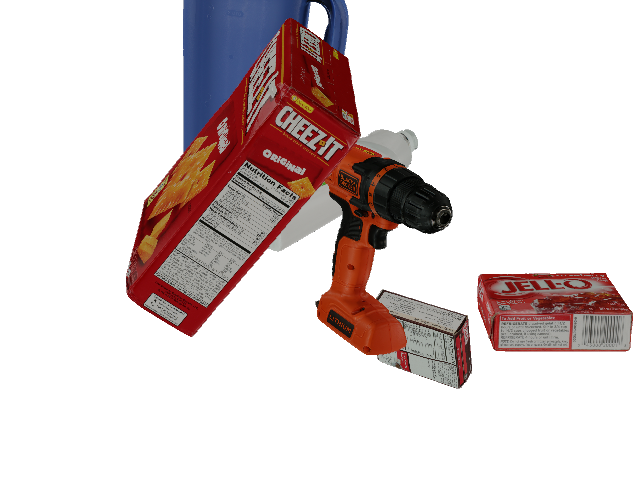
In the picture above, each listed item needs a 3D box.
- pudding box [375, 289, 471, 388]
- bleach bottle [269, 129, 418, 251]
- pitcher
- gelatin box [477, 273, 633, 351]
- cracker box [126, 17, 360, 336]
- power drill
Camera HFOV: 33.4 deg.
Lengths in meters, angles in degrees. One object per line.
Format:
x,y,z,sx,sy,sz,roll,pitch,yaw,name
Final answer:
0.115,0.113,1.221,0.114,0.090,0.039,15,45,28,pudding box
0.015,-0.077,1.283,0.250,0.068,0.103,-30,45,-31,bleach bottle
-0.071,-0.167,1.094,0.144,0.243,0.149,-8,30,-26,pitcher
0.151,0.045,0.699,0.089,0.030,0.073,0,18,1,gelatin box
-0.064,-0.054,0.840,0.072,0.214,0.164,33,23,-19,cracker box
0.056,0.012,1.038,0.057,0.188,0.185,-7,24,-30,power drill
